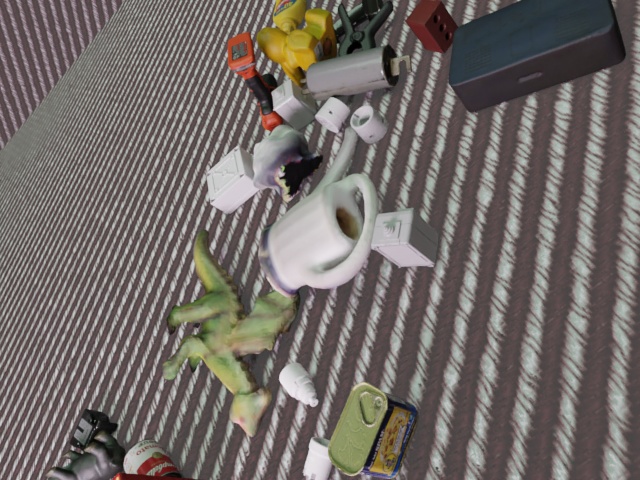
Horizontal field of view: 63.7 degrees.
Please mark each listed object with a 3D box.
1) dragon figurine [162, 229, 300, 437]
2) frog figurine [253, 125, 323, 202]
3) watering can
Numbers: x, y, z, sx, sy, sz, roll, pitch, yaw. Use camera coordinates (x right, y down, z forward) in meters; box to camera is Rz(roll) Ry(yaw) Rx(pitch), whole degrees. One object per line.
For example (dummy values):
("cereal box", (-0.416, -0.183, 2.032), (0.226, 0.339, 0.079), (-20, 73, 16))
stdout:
("dragon figurine", (-0.142, 0.128, 0.912), (0.242, 0.120, 0.420), (-13, 57, 16))
("frog figurine", (-0.092, -0.166, 1.020), (0.162, 0.122, 0.135), (41, 114, 37))
("watering can", (0.003, -0.044, 0.872), (0.222, 0.102, 0.356), (-33, 35, 25))
